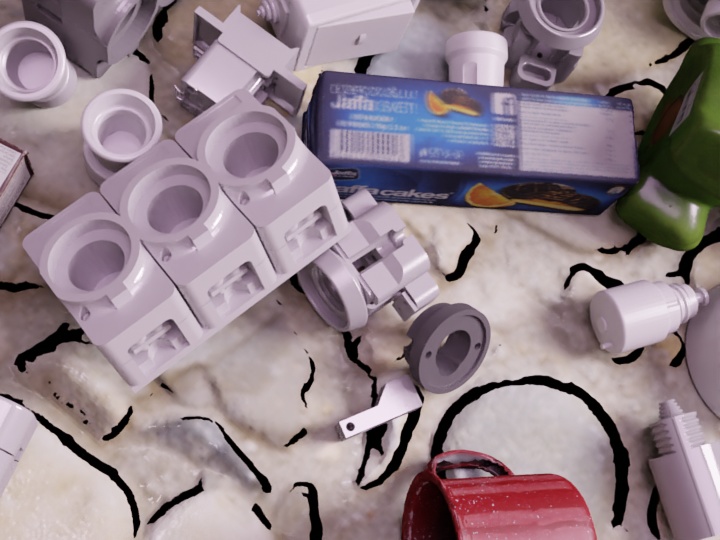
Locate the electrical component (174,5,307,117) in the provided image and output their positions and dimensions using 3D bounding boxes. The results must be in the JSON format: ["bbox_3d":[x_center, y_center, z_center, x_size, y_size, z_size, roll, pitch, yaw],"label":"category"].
[{"bbox_3d":[-0.076,-0.117,0.657,0.081,0.042,0.063,36,71,1],"label":"electrical component"}]

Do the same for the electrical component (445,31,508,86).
[{"bbox_3d":[0.075,-0.125,0.694,0.040,0.040,0.046,4,78,-11],"label":"electrical component"}]

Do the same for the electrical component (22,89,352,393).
[{"bbox_3d":[-0.094,-0.021,0.585,0.150,0.061,0.089,-37,58,-12],"label":"electrical component"}]

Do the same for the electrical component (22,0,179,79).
[{"bbox_3d":[-0.131,-0.198,0.645,0.062,0.089,0.150,35,69,0],"label":"electrical component"}]

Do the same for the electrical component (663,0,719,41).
[{"bbox_3d":[0.256,-0.185,0.717,0.108,0.108,0.060,24,76,-4],"label":"electrical component"}]

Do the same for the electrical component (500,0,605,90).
[{"bbox_3d":[0.125,-0.161,0.706,0.058,0.057,0.078,16,71,-7],"label":"electrical component"}]

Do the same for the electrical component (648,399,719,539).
[{"bbox_3d":[0.196,0.117,0.641,0.043,0.043,0.081,-12,76,-15],"label":"electrical component"}]

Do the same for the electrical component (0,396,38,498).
[{"bbox_3d":[-0.225,0.084,0.556,0.095,0.053,0.059,24,70,-4],"label":"electrical component"}]

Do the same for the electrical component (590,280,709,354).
[{"bbox_3d":[0.180,0.025,0.668,0.078,0.040,0.040,-14,76,-16],"label":"electrical component"}]

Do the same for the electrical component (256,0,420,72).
[{"bbox_3d":[-0.017,-0.165,0.674,0.096,0.061,0.061,-20,78,-17],"label":"electrical component"}]

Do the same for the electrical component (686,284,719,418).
[{"bbox_3d":[0.267,0.048,0.669,0.108,0.060,0.108,4,73,-11],"label":"electrical component"}]

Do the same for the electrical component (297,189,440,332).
[{"bbox_3d":[0.000,0.000,0.629,0.057,0.058,0.078,-33,82,-22],"label":"electrical component"}]

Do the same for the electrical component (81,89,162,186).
[{"bbox_3d":[-0.138,-0.073,0.623,0.045,0.055,0.045,3,73,-11],"label":"electrical component"}]

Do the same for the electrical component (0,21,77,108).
[{"bbox_3d":[-0.186,-0.114,0.620,0.044,0.065,0.044,0,90,-4],"label":"electrical component"}]
